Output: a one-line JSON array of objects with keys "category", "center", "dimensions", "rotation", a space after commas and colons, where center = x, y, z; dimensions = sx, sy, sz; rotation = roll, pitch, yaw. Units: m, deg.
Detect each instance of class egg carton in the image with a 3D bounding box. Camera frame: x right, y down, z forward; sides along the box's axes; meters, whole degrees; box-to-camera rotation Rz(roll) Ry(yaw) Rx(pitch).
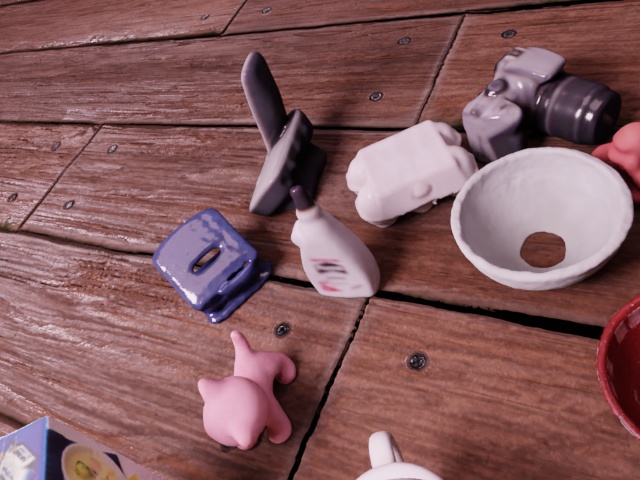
[{"category": "egg carton", "center": [0.109, -0.079, 0.691], "dimensions": [0.150, 0.070, 0.107], "rotation": [-24, 47, 6]}]

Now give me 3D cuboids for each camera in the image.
[{"category": "camera", "center": [0.258, -0.155, 0.661], "dimensions": [0.143, 0.101, 0.136], "rotation": [-44, 48, -13]}]

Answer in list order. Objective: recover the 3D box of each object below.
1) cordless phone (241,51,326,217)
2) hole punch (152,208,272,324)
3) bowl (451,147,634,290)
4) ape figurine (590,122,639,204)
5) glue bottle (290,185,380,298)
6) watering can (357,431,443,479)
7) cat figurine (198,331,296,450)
[{"category": "cordless phone", "center": [-0.071, -0.134, 0.744], "dimensions": [0.094, 0.186, 0.147], "rotation": [-6, 51, 22]}, {"category": "hole punch", "center": [-0.131, 0.029, 0.703], "dimensions": [0.109, 0.091, 0.100], "rotation": [-44, 48, -12]}, {"category": "bowl", "center": [0.221, -0.010, 0.577], "dimensions": [0.167, 0.075, 0.167], "rotation": [-13, 49, 16]}, {"category": "ape figurine", "center": [0.314, -0.081, 0.579], "dimensions": [0.076, 0.092, 0.077], "rotation": [-22, 47, 8]}, {"category": "glue bottle", "center": [0.006, 0.002, 0.602], "dimensions": [0.078, 0.174, 0.037], "rotation": [-4, 52, 23]}, {"category": "watering can", "center": [0.060, 0.213, 0.387], "dimensions": [0.101, 0.195, 0.172], "rotation": [-37, 47, -6]}, {"category": "cat figurine", "center": [-0.075, 0.150, 0.557], "dimensions": [0.067, 0.118, 0.127], "rotation": [-15, 48, 15]}]
